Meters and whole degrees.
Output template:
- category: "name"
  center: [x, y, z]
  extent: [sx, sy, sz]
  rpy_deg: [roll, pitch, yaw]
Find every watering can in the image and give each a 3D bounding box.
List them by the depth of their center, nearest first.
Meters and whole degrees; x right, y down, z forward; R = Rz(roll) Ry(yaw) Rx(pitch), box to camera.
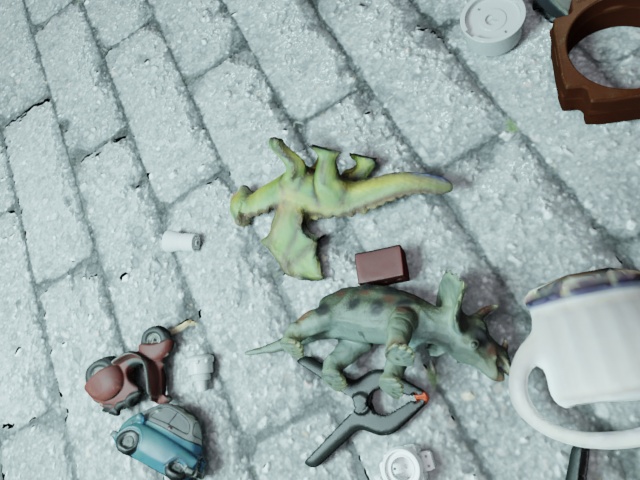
- category: "watering can"
  center: [0.416, 0.141, 0.670]
  extent: [0.347, 0.102, 0.228]
  rpy_deg: [-13, 69, 11]

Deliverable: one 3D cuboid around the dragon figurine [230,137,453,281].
- category: "dragon figurine"
  center: [0.003, -0.046, 0.904]
  extent: [0.412, 0.122, 0.241]
  rpy_deg: [19, 97, 26]
